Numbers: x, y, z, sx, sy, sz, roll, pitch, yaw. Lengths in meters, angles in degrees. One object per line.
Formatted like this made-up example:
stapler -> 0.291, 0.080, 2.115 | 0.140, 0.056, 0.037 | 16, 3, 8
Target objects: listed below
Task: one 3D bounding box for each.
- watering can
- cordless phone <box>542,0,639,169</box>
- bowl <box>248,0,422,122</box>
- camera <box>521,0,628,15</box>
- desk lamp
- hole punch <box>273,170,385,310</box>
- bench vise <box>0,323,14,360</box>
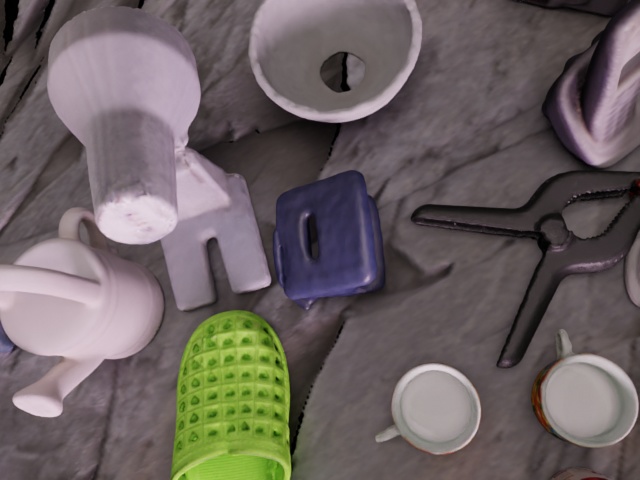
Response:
watering can -> -0.220, 0.057, 0.492 | 0.101, 0.194, 0.173 | -22, 74, 5
cordless phone -> 0.263, -0.150, 0.460 | 0.147, 0.185, 0.094 | -44, 74, -2
bowl -> 0.018, -0.183, 0.568 | 0.167, 0.075, 0.167 | -2, 77, 10
camera -> 0.243, -0.307, 0.543 | 0.143, 0.101, 0.137 | 18, 81, 14
desk lamp -> -0.132, -0.058, 0.493 | 0.118, 0.214, 0.203 | -19, 75, 5
hole punch -> 0.005, 0.002, 0.520 | 0.101, 0.091, 0.108 | -9, 76, 8
bench vise -> -0.408, 0.087, 0.505 | 0.207, 0.220, 0.121 | -45, 74, -2
